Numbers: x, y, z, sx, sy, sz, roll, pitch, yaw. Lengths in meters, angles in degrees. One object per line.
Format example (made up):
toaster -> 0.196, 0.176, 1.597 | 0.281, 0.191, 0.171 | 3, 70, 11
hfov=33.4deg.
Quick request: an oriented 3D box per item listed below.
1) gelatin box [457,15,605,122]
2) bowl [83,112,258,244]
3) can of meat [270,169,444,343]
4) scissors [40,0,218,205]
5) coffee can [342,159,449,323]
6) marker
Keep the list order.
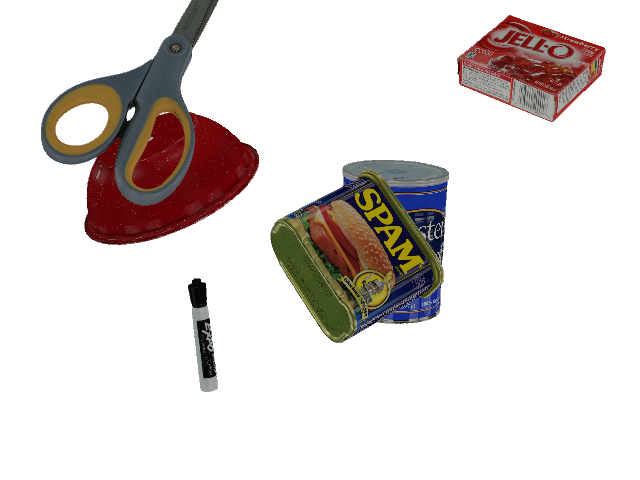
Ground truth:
gelatin box -> 0.162, -0.136, 0.827 | 0.089, 0.030, 0.073 | 29, 54, 30
bowl -> -0.136, -0.063, 0.902 | 0.162, 0.055, 0.162 | -17, 28, 10
can of meat -> 0.024, 0.012, 0.766 | 0.083, 0.102, 0.058 | -28, -12, -27
scissors -> -0.108, -0.109, 0.641 | 0.096, 0.201, 0.016 | 7, -32, -5
coffee can -> 0.070, -0.001, 1.044 | 0.103, 0.140, 0.103 | 2, 15, -1
marker -> -0.122, 0.098, 1.110 | 0.020, 0.121, 0.020 | -5, 15, 1
